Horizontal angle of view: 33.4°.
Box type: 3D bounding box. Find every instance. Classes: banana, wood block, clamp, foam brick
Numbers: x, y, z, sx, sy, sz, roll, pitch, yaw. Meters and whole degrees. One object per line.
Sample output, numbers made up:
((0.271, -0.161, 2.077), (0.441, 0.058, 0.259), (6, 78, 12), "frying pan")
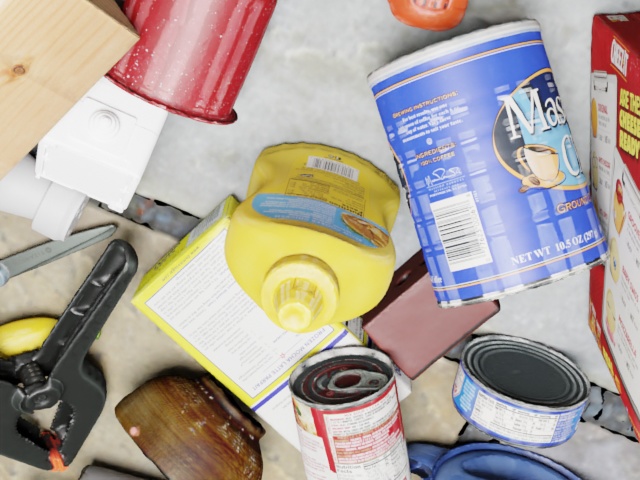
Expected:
((-0.241, 0.115, 0.762), (0.069, 0.037, 0.198), (38, 113, -21), "banana")
((-0.212, -0.082, 0.584), (0.206, 0.090, 0.090), (-42, 61, 11), "wood block")
((-0.183, 0.087, 0.712), (0.164, 0.036, 0.210), (-23, 143, -12), "clamp")
((0.072, 0.041, 0.698), (0.051, 0.053, 0.078), (44, 109, -12), "foam brick")

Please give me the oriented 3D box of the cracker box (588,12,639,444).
((0.201, -0.010, 0.604), (0.072, 0.164, 0.214), (-3, 112, 4), "cracker box")

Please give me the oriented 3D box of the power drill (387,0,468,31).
((0.011, -0.221, 0.593), (0.187, 0.057, 0.184), (11, 108, 2), "power drill")

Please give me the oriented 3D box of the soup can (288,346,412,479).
((0.022, 0.129, 0.684), (0.068, 0.068, 0.102), (-7, 114, 8), "soup can")

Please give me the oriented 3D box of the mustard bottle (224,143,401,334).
((-0.004, 0.001, 0.612), (0.096, 0.191, 0.058), (18, 113, -2), "mustard bottle")

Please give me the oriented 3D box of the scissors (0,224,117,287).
((-0.230, 0.042, 0.746), (0.202, 0.016, 0.096), (-5, 113, 8), "scissors")

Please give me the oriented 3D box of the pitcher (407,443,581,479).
((0.098, 0.270, 0.759), (0.144, 0.149, 0.243), (10, 117, -15), "pitcher")

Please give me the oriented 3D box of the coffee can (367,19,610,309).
((0.096, -0.043, 0.613), (0.103, 0.102, 0.140), (-17, 91, 12), "coffee can")

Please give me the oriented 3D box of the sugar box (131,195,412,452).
((-0.030, 0.063, 0.721), (0.093, 0.048, 0.176), (-41, 107, 19), "sugar box")

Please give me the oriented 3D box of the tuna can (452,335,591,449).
((0.130, 0.098, 0.698), (0.086, 0.086, 0.034), (12, 114, 0), "tuna can")

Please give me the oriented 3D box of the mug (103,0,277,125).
((-0.086, -0.130, 0.628), (0.117, 0.093, 0.081), (30, 108, 15), "mug")
